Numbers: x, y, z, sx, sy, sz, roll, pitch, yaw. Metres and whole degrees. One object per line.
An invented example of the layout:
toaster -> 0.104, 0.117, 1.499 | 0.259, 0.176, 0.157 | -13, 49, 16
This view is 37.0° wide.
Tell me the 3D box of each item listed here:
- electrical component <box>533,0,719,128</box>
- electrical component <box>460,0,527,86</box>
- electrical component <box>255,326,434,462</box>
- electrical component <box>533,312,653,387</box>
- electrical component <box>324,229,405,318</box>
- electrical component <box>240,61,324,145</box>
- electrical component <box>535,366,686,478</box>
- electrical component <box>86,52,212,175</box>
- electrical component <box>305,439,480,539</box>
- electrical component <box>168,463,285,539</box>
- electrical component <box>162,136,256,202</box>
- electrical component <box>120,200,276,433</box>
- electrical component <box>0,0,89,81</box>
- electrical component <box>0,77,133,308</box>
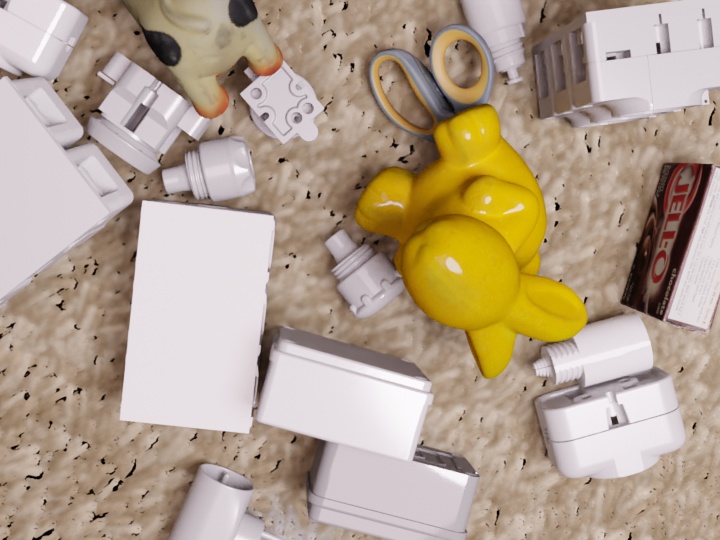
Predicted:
electrical component -> 0.176, -0.131, 0.709 | 0.089, 0.150, 0.061 | -8, 94, -2
electrical component -> 0.098, -0.169, 0.757 | 0.040, 0.040, 0.078 | -18, 96, -1
electrical component -> -0.013, 0.083, 0.738 | 0.109, 0.109, 0.056 | 16, 91, -4
electrical component -> 0.165, 0.061, 0.779 | 0.081, 0.043, 0.043 | -15, 96, -2
electrical component -> 0.000, 0.000, 0.765 | 0.048, 0.048, 0.062 | -38, 89, 1
electrical component -> -0.053, -0.115, 0.746 | 0.048, 0.055, 0.066 | -41, 96, 1
electrical component -> 0.182, 0.113, 0.779 | 0.095, 0.053, 0.059 | -16, 96, -1
electrical component -> -0.151, -0.103, 0.741 | 0.078, 0.058, 0.057 | 36, 90, -3
electrical component -> 0.020, 0.153, 0.763 | 0.113, 0.078, 0.057 | 15, 91, -4
electrical component -> -0.094, 0.190, 0.776 | 0.079, 0.044, 0.077 | 23, 93, -5
electrical component -> -0.106, -0.068, 0.753 | 0.062, 0.043, 0.043 | -12, 96, -1
electrical component -> -0.112, 0.030, 0.752 | 0.089, 0.061, 0.150 | 7, 95, -4
electrical component -> -0.243, -0.171, 0.731 | 0.095, 0.053, 0.059 | 29, 93, -5
electrical component -> -0.257, -0.032, 0.722 | 0.186, 0.060, 0.105 | -35, 96, 15
